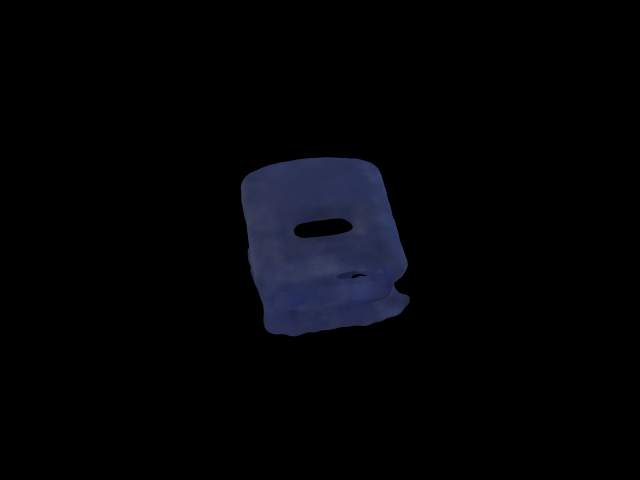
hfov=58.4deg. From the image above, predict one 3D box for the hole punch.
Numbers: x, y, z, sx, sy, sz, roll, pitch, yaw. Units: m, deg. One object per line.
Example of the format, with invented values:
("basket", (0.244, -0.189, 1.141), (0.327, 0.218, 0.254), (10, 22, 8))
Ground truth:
("hole punch", (0.004, 0.001, 0.400), (0.109, 0.091, 0.101), (-8, 35, -11))
